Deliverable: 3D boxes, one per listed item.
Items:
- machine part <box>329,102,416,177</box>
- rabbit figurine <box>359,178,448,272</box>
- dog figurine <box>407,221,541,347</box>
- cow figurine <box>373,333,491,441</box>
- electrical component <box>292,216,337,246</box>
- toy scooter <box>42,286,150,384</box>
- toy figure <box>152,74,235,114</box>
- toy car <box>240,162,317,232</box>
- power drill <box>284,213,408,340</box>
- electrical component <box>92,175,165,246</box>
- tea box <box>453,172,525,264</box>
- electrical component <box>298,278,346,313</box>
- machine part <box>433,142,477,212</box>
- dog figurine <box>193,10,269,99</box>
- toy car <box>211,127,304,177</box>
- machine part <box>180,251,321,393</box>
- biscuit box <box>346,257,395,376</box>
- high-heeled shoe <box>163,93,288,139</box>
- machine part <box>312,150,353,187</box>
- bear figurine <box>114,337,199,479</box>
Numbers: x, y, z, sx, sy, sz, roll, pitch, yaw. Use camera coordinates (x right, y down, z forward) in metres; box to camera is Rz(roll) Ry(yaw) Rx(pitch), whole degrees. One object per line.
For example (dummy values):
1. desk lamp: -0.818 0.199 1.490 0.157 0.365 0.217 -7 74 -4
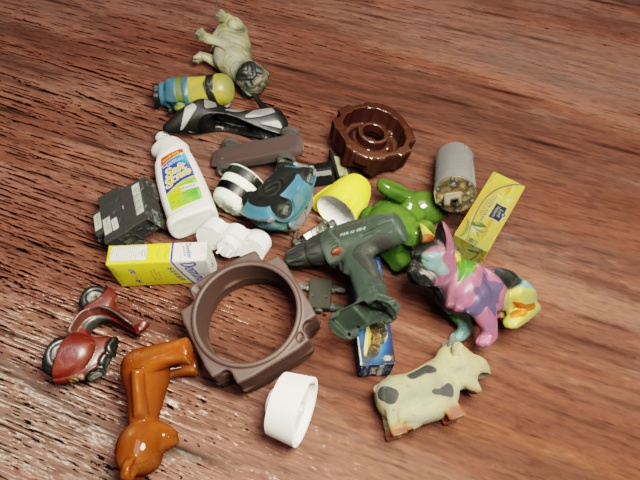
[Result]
1. machine part: 0.108 -0.212 1.121 0.179 0.056 0.179 6 54 -9
2. rabbit figurine: 0.164 -0.041 1.022 0.159 0.121 0.170 37 48 27
3. dog figurine: 0.245 0.057 0.887 0.191 0.108 0.219 -29 100 -14
4. cow figurine: 0.180 0.231 0.862 0.195 0.085 0.127 -16 67 -7
5. electrical component: -0.003 -0.002 1.025 0.102 0.045 0.078 -39 92 -17
6. toy scooter: -0.372 0.166 0.915 0.135 0.075 0.184 13 56 7
7. toy figure: -0.280 -0.324 1.190 0.180 0.089 0.082 -3 104 -6
8. toy car: -0.067 -0.072 1.030 0.109 0.102 0.161 16 56 38
9. power drill: 0.045 0.058 0.895 0.232 0.085 0.207 -24 39 17
10. electrical component: -0.371 -0.045 1.032 0.134 0.058 0.115 -26 59 13
11. tea box: 0.306 -0.031 1.004 0.068 0.098 0.169 30 63 17
12. electrical component: 0.000 0.102 0.974 0.094 0.021 0.063 6 60 4
13. machine part: 0.259 -0.124 1.033 0.079 0.079 0.243 11 33 8
14. dog figurine: -0.178 -0.430 1.259 0.191 0.121 0.172 34 68 4
15. toy car: -0.129 -0.177 1.112 0.202 0.053 0.089 -9 58 17
16. machine part: -0.117 0.135 0.910 0.201 0.087 0.201 -29 63 -10
17. biscuit box: 0.085 0.129 0.933 0.059 0.062 0.203 -3 60 -3
18. high-heeled shoe: -0.196 -0.234 1.144 0.249 0.086 0.145 -24 68 -12
19. machine part: 0.000 -0.141 1.109 0.139 0.039 0.084 -14 68 -9
20. bear figurine: -0.250 0.264 0.829 0.132 0.120 0.196 -9 61 -8
